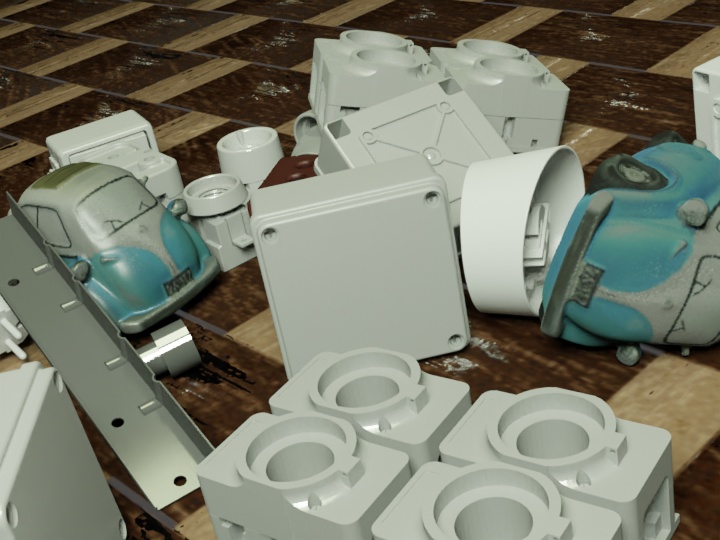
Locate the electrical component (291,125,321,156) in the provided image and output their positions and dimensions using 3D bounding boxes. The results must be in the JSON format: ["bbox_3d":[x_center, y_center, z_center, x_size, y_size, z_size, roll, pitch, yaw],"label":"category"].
[{"bbox_3d":[-0.006,-0.089,0.852,0.079,0.043,0.077,3,31,24],"label":"electrical component"}]

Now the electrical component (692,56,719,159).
[{"bbox_3d":[0.264,-0.074,0.657,0.056,0.108,0.109,-26,31,-20],"label":"electrical component"}]

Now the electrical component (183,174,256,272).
[{"bbox_3d":[-0.101,-0.036,0.776,0.048,0.055,0.066,-29,33,-29],"label":"electrical component"}]

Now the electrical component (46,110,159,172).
[{"bbox_3d":[-0.218,-0.087,0.905,0.096,0.061,0.061,-22,30,-20],"label":"electrical component"}]

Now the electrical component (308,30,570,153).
[{"bbox_3d":[0.059,-0.143,0.854,0.186,0.060,0.105,2,26,-11],"label":"electrical component"}]

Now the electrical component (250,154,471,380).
[{"bbox_3d":[0.000,0.000,0.618,0.109,0.108,0.056,-13,25,-2],"label":"electrical component"}]

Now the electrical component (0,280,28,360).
[{"bbox_3d":[-0.241,0.030,0.701,0.077,0.065,0.047,36,51,29],"label":"electrical component"}]

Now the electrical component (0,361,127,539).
[{"bbox_3d":[-0.150,0.115,0.463,0.056,0.108,0.108,-13,28,3],"label":"electrical component"}]

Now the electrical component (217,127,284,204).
[{"bbox_3d":[-0.086,-0.084,0.868,0.055,0.047,0.055,-9,28,5],"label":"electrical component"}]

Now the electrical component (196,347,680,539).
[{"bbox_3d":[0.032,0.098,0.478,0.186,0.060,0.105,10,35,34],"label":"electrical component"}]

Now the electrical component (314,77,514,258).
[{"bbox_3d":[0.042,-0.060,0.716,0.109,0.056,0.108,-24,66,-22],"label":"electrical component"}]

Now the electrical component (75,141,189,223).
[{"bbox_3d":[-0.177,-0.058,0.839,0.054,0.059,0.095,-28,33,-28],"label":"electrical component"}]

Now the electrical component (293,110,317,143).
[{"bbox_3d":[-0.028,-0.122,0.926,0.040,0.040,0.046,11,30,35],"label":"electrical component"}]

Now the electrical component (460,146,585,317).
[{"bbox_3d":[0.096,-0.022,0.632,0.064,0.099,0.099,-2,29,20],"label":"electrical component"}]

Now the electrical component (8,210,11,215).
[{"bbox_3d":[-0.259,-0.018,0.815,0.048,0.048,0.062,1,38,22],"label":"electrical component"}]
